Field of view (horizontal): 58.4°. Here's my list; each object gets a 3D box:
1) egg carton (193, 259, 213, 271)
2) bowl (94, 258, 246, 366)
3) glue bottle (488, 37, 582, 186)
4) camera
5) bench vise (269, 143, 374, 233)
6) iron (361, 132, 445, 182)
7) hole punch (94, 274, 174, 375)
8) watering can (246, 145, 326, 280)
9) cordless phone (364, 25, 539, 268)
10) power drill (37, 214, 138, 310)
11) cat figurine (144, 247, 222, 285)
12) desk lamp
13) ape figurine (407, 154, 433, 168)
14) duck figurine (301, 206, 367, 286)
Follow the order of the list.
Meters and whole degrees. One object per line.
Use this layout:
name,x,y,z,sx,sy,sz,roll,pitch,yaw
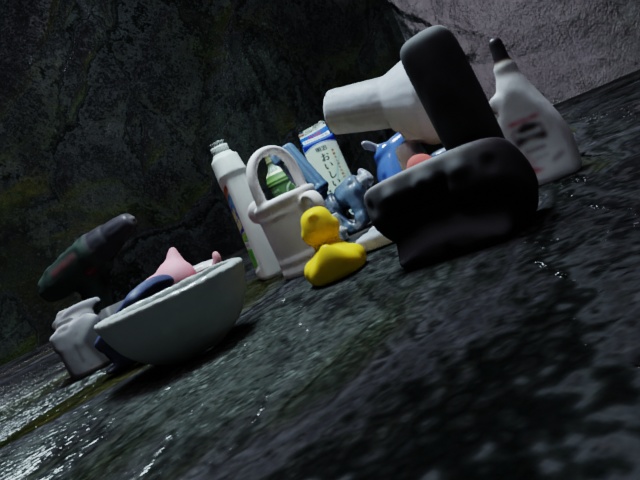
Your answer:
egg carton,-0.239,0.087,1.134,0.107,0.069,0.150,-27,5,-26
bowl,-0.144,0.085,0.608,0.167,0.075,0.167,-25,5,2
glue bottle,0.228,-0.146,0.647,0.078,0.173,0.037,-22,5,28
camera,-0.337,0.135,0.893,0.137,0.101,0.143,-26,5,-16
bench vise,-0.003,-0.105,1.120,0.207,0.220,0.121,-25,5,5
iron,0.195,-0.134,0.888,0.258,0.141,0.118,-25,5,-3
hole punch,-0.231,0.105,0.733,0.101,0.091,0.109,-23,5,17
watering can,-0.053,-0.046,0.862,0.172,0.194,0.101,-22,6,34
cordless phone,0.098,-0.081,0.515,0.147,0.185,0.094,-22,6,31
power drill,-0.383,0.086,1.025,0.229,0.208,0.076,-24,5,13
cat figurine,-0.197,0.062,0.877,0.127,0.118,0.067,-24,5,15
desk lamp,0.105,-0.119,0.731,0.202,0.213,0.118,-23,5,26
ape figurine,0.123,-0.052,0.635,0.078,0.092,0.076,-27,5,-27
duck figurine,0.006,0.002,0.678,0.077,0.086,0.104,-25,5,5
